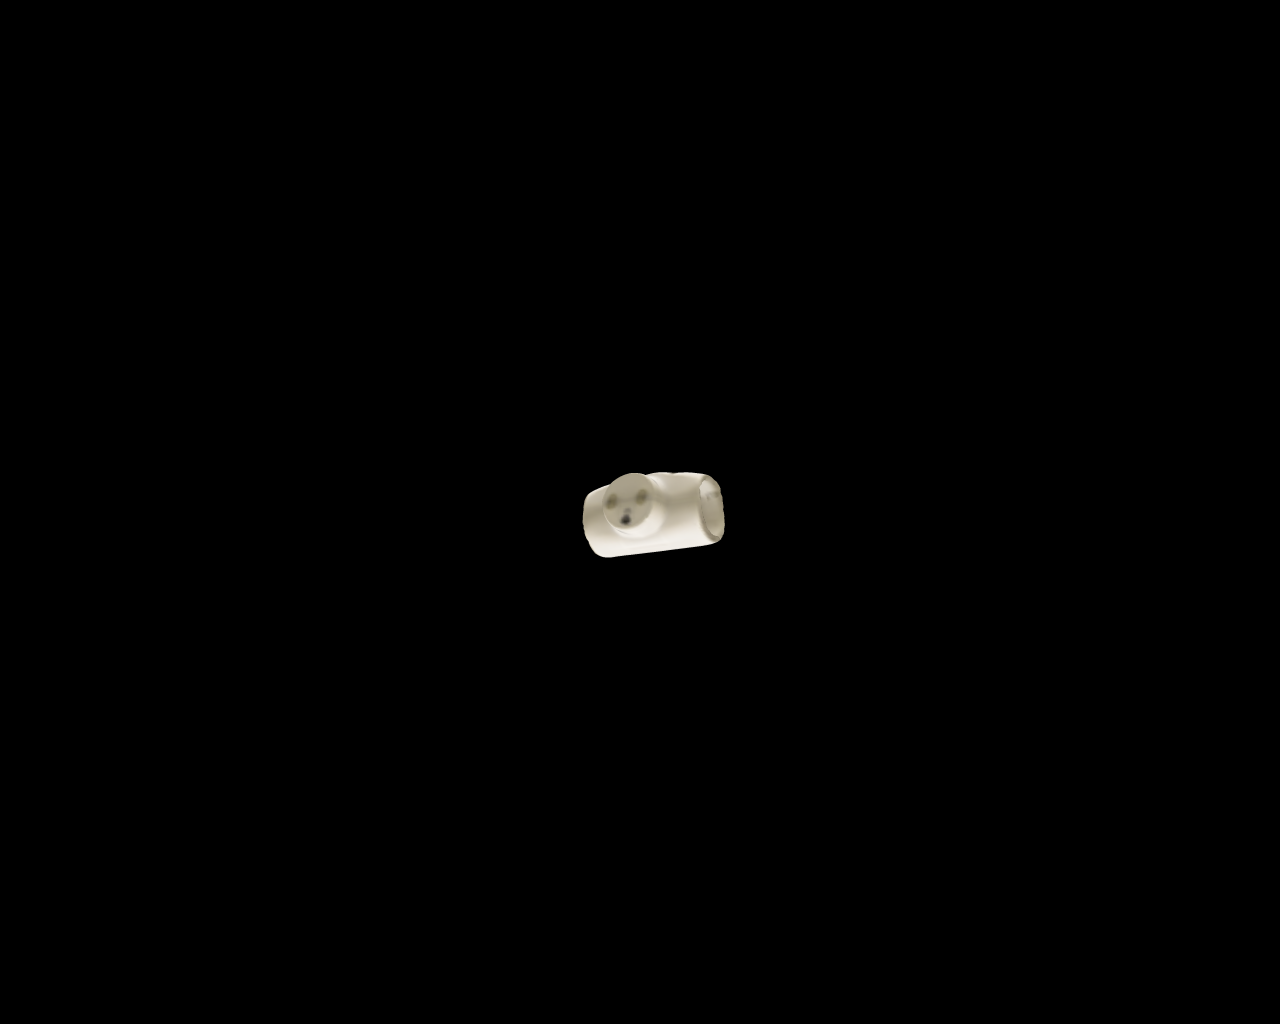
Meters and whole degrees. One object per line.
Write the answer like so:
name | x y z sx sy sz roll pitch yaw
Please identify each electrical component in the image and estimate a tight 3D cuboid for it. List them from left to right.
electrical component | 0.001 -0.003 0.650 0.077 0.043 0.079 -8 -19 25
